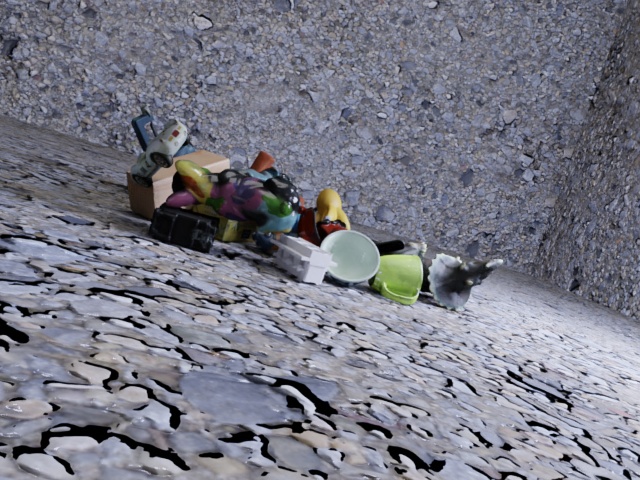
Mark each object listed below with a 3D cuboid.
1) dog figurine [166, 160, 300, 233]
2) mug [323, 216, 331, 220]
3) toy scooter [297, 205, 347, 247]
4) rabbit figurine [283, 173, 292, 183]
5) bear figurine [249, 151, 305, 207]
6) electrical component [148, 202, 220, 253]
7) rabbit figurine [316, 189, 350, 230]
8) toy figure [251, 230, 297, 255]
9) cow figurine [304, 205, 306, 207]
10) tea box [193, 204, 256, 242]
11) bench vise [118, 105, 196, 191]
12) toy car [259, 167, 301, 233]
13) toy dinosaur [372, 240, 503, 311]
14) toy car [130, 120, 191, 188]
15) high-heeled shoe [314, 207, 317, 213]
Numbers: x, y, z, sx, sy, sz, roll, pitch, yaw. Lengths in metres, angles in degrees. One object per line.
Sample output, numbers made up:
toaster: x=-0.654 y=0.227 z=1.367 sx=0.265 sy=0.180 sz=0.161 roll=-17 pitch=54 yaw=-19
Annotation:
dog figurine: x=-0.170 y=-0.084 z=0.999 sx=0.219 sy=0.108 sz=0.192 roll=6 pitch=15 yaw=-42
mug: x=-0.003 y=-0.004 z=1.308 sx=0.081 sy=0.109 sz=0.107 roll=13 pitch=-6 yaw=-6
toy scooter: x=0.004 y=-0.011 z=1.152 sx=0.184 sy=0.135 sz=0.075 roll=-1 pitch=-23 yaw=-41
rabbit figurine: x=-0.138 y=-0.129 z=1.702 sx=0.121 sy=0.170 sz=0.159 roll=14 pitch=6 yaw=-30
bear figurine: x=-0.095 y=-0.104 z=1.300 sx=0.196 sy=0.132 sz=0.120 roll=31 pitch=-10 yaw=3
electrical component: x=-0.248 y=-0.026 z=0.993 sx=0.115 sy=0.058 sz=0.134 roll=18 pitch=6 yaw=-12
rabbit figurine: x=0.007 y=-0.054 z=1.440 sx=0.122 sy=0.173 sz=0.162 roll=19 pitch=1 yaw=-25
toy figure: x=-0.080 y=0.008 z=1.162 sx=0.154 sy=0.064 sz=0.058 roll=6 pitch=50 yaw=-41
cow figurine: x=-0.109 y=-0.083 z=1.545 sx=0.086 sy=0.127 sz=0.194 roll=23 pitch=-16 yaw=23
tea box: x=-0.201 y=-0.040 z=1.207 sx=0.098 sy=0.068 sz=0.169 roll=19 pitch=5 yaw=21
bench vise: x=-0.441 y=-0.232 z=1.421 sx=0.224 sy=0.240 sz=0.129 roll=-32 pitch=40 yaw=-23
toy car: x=-0.106 y=-0.069 z=1.185 sx=0.109 sy=0.161 sz=0.103 roll=-20 pitch=16 yaw=38
toy dinosaur: x=0.222 y=0.066 z=1.279 sx=0.405 sy=0.131 sz=0.192 roll=14 pitch=3 yaw=35
toy car: x=-0.299 y=-0.156 z=0.988 sx=0.056 sy=0.073 sz=0.202 roll=40 pitch=-32 yaw=-20
high-heeled shoe: x=-0.055 y=-0.032 z=1.677 sx=0.086 sy=0.145 sz=0.249 roll=47 pitch=25 yaw=-18
